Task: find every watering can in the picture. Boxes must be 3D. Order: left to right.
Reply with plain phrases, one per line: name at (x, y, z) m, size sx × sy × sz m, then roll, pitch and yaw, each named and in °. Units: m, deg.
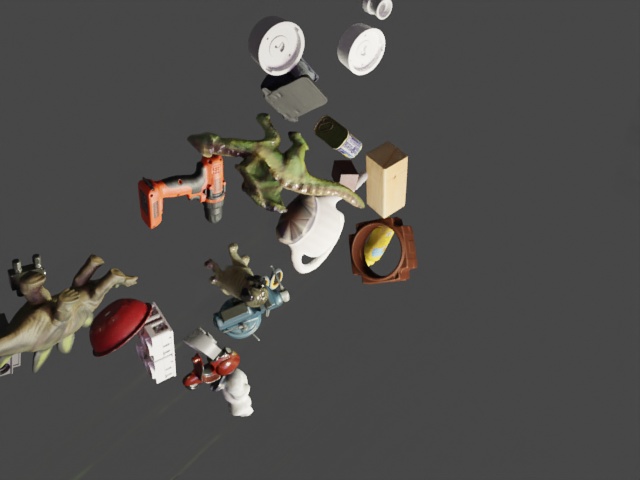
watering can at (0.004, -0.073, 1.442) m, size 0.222 × 0.105 × 0.348 m, roll 31°, pitch 86°, yaw -53°

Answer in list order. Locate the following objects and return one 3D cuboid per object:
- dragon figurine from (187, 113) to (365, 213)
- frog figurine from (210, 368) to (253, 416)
dragon figurine at (-0.087, -0.130, 1.100) m, size 0.120 × 0.409 × 0.248 m, roll -54°, pitch -173°, yaw 38°
frog figurine at (-0.264, 0.490, 1.655) m, size 0.135 × 0.158 × 0.125 m, roll -35°, pitch -162°, yaw 49°
